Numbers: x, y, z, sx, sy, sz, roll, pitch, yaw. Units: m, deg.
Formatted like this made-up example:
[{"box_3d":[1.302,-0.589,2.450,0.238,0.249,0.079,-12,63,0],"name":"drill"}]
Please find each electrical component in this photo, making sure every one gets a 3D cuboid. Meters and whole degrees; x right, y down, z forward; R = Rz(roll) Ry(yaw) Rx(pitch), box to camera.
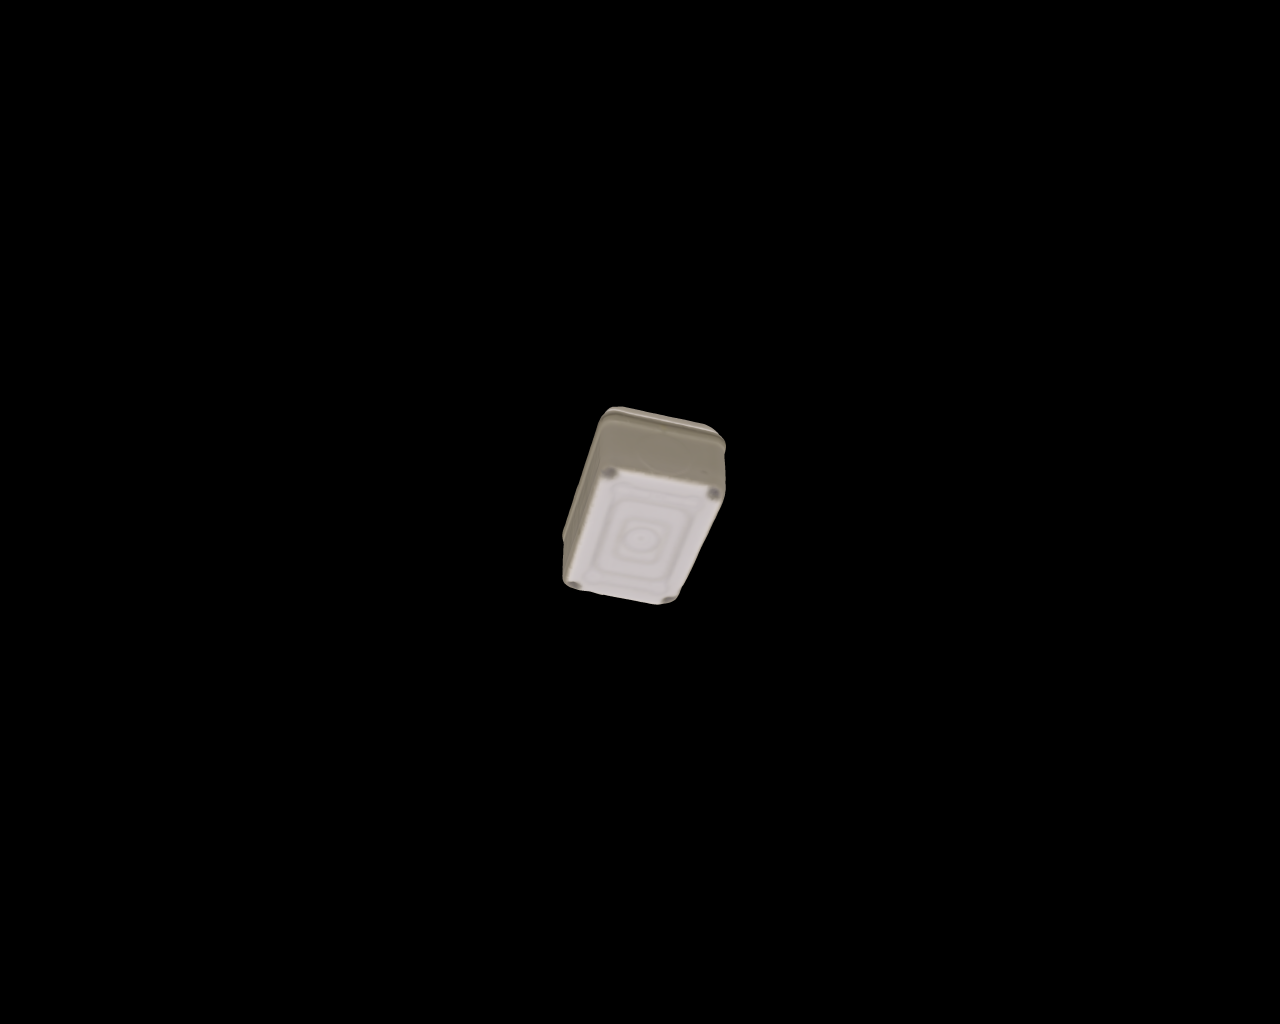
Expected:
[{"box_3d":[0.001,-0.003,0.650,0.078,0.057,0.113,11,-47,-11],"name":"electrical component"}]
